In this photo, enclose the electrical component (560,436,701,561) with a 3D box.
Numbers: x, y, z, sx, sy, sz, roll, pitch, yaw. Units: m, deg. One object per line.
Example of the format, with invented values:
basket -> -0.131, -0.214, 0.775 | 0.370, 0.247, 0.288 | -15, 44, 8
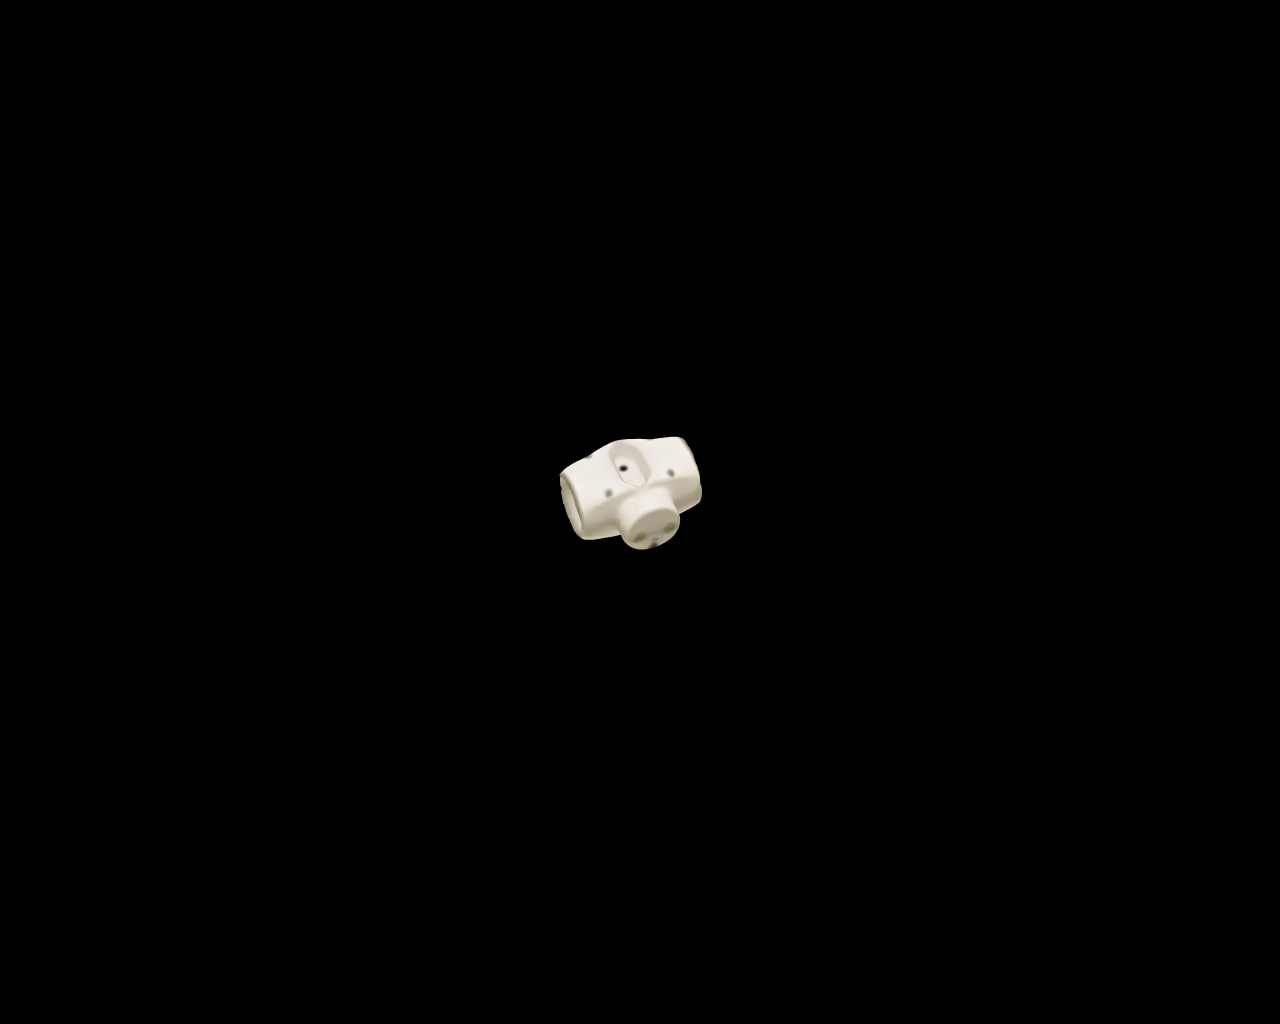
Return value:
electrical component -> 0.001, -0.003, 0.650 | 0.077, 0.079, 0.043 | -17, -39, -14
